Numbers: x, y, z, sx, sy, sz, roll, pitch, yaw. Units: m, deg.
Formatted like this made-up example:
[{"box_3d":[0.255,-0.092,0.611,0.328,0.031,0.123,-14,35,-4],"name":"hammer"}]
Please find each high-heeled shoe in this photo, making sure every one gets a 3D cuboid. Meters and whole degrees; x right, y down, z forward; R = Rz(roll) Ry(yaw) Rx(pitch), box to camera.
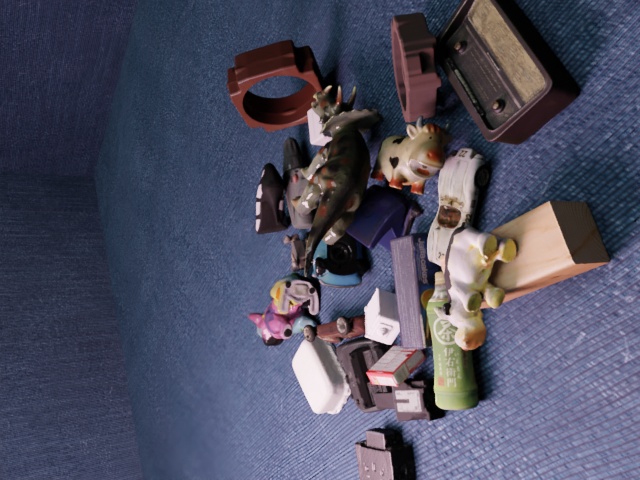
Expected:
[{"box_3d":[-0.128,-0.096,1.346,0.249,0.086,0.145,148,113,-76],"name":"high-heeled shoe"}]

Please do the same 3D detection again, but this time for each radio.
[{"box_3d":[0.269,-0.262,0.813,0.131,0.073,0.230,-49,50,43],"name":"radio"}]

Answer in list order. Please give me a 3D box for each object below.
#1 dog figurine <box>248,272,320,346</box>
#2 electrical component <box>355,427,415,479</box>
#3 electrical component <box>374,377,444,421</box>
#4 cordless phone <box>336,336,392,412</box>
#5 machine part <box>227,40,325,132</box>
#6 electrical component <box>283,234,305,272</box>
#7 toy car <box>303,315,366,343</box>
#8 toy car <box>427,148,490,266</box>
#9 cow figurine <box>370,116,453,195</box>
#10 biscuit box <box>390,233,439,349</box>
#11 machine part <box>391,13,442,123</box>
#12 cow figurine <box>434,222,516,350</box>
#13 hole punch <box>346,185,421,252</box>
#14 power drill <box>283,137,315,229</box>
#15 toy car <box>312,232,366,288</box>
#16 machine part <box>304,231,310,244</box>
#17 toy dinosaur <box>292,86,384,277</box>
[{"box_3d":[-0.099,0.174,1.334,0.219,0.108,0.191,-2,89,59],"name":"dog figurine"},{"box_3d":[0.125,0.434,1.038,0.115,0.058,0.134,-19,74,53],"name":"electrical component"},{"box_3d":[0.160,0.291,0.977,0.119,0.047,0.075,-22,71,43],"name":"electrical component"},{"box_3d":[0.080,0.275,1.104,0.184,0.089,0.146,147,108,-68],"name":"cordless phone"},{"box_3d":[-0.094,-0.344,1.215,0.202,0.200,0.087,-15,66,9],"name":"machine part"},{"box_3d":[-0.060,0.032,1.305,0.078,0.045,0.102,110,148,-61],"name":"electrical component"},{"box_3d":[0.042,0.189,1.134,0.202,0.089,0.053,-27,72,53],"name":"toy car"},{"box_3d":[0.226,-0.051,0.891,0.074,0.056,0.201,24,110,54],"name":"toy car"},{"box_3d":[0.162,-0.148,0.938,0.195,0.085,0.127,-138,59,-72],"name":"cow figurine"},{"box_3d":[0.176,0.090,0.962,0.063,0.059,0.202,-16,77,56],"name":"biscuit box"},{"box_3d":[0.161,-0.292,0.915,0.179,0.056,0.179,-11,-88,-86],"name":"machine part"},{"box_3d":[0.203,0.063,0.751,0.098,0.068,0.167,30,112,58],"name":"cow figurine"},{"box_3d":[0.112,-0.042,1.037,0.142,0.092,0.115,40,118,53],"name":"hole punch"},{"box_3d":[-0.023,-0.146,1.242,0.207,0.086,0.232,-8,84,52],"name":"power drill"},{"box_3d":[0.031,0.034,1.145,0.103,0.109,0.161,123,146,-64],"name":"toy car"},{"box_3d":[-0.003,-0.004,1.244,0.138,0.039,0.084,121,145,-52],"name":"machine part"},{"box_3d":[0.041,-0.130,1.016,0.192,0.131,0.405,125,156,-44],"name":"toy dinosaur"}]
